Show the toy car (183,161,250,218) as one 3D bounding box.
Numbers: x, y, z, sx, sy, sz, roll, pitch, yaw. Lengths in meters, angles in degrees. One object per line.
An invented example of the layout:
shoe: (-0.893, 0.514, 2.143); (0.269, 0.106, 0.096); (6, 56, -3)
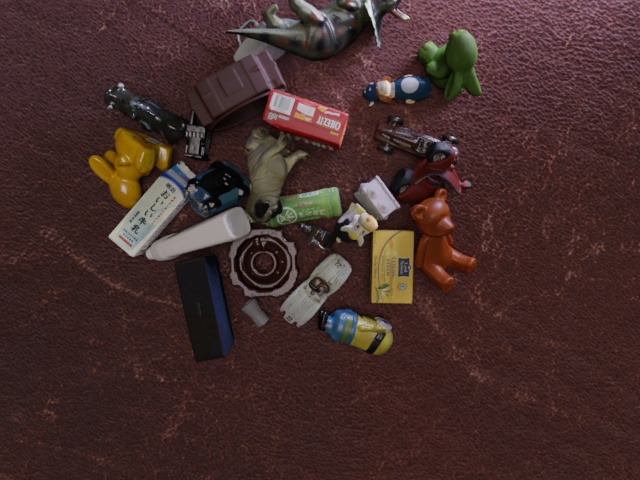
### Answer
toy car: (-0.241, -0.100, 1.226); (0.109, 0.162, 0.103); (41, 135, 6)

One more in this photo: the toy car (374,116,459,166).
toy car: (0.226, -0.221, 1.244); (0.202, 0.053, 0.089); (21, 97, -2)

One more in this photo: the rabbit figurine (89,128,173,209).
rabbit figurine: (-0.441, -0.158, 1.228); (0.162, 0.122, 0.173); (21, 112, 2)

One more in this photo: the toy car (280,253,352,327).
toy car: (-0.010, 0.117, 1.263); (0.073, 0.056, 0.201); (43, 92, -2)

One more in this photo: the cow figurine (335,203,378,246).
cow figurine: (0.074, -0.028, 1.198); (0.068, 0.167, 0.098); (44, 92, -7)

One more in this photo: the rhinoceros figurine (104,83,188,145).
rhinoceros figurine: (-0.395, -0.283, 1.219); (0.190, 0.112, 0.073); (29, 96, -9)

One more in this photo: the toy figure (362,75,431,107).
toy figure: (0.175, -0.346, 1.236); (0.155, 0.057, 0.064); (-3, 55, 2)

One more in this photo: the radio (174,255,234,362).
radio: (-0.261, 0.149, 1.230); (0.073, 0.131, 0.229); (-10, 93, 2)

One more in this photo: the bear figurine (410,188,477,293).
bear figurine: (0.271, -0.003, 1.188); (0.120, 0.132, 0.195); (-32, 137, -27)

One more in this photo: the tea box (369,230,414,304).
tea box: (0.166, 0.060, 1.252); (0.098, 0.068, 0.169); (0, 92, 1)

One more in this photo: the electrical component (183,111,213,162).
electrical component: (-0.279, -0.244, 1.239); (0.048, 0.075, 0.119); (9, 90, 1)

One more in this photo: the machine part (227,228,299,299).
machine part: (-0.131, 0.053, 1.262); (0.179, 0.056, 0.179); (0, 92, 1)

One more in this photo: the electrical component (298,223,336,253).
electrical component: (-0.003, -0.004, 1.240); (0.078, 0.102, 0.045); (23, 91, 25)

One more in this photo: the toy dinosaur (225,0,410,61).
toy dinosaur: (0.014, -0.465, 1.167); (0.405, 0.131, 0.192); (-32, 98, -6)

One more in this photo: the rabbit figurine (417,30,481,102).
rabbit figurine: (0.290, -0.384, 1.174); (0.121, 0.170, 0.159); (-11, 92, 2)

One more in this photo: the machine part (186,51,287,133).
machine part: (-0.175, -0.314, 1.168); (0.201, 0.201, 0.087); (-28, 97, 2)

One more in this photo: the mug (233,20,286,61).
mug: (-0.150, -0.438, 1.223); (0.107, 0.081, 0.109); (-40, 94, 10)

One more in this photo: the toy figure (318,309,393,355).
toy figure: (0.083, 0.212, 1.256); (0.180, 0.082, 0.089); (12, 112, -7)

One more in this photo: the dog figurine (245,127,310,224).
dog figurine: (-0.136, -0.142, 1.203); (0.121, 0.173, 0.190); (33, 83, -39)

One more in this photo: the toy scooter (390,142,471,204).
toy scooter: (0.257, -0.132, 1.213); (0.135, 0.075, 0.184); (31, 136, -19)
